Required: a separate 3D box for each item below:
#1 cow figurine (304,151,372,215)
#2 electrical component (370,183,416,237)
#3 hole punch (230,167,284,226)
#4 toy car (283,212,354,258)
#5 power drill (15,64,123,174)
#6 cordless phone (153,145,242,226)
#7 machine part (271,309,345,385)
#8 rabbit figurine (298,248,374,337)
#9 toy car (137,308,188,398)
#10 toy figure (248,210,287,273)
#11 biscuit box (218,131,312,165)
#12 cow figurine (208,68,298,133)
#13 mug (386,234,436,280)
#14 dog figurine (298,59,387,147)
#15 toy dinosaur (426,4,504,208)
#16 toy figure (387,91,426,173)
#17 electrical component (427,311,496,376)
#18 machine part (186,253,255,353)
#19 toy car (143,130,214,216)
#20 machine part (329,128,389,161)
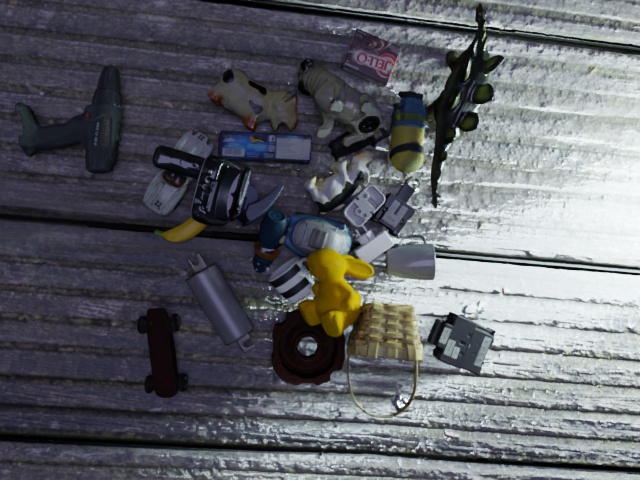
[{"bbox_3d":[0.055,-0.128,1.198,0.167,0.068,0.098,-29,99,0],"label":"cow figurine"},{"bbox_3d":[0.177,-0.073,1.220,0.075,0.048,0.119,38,90,-5],"label":"electrical component"},{"bbox_3d":[-0.140,-0.082,1.156,0.092,0.142,0.115,20,83,-15],"label":"hole punch"},{"bbox_3d":[-0.002,-0.004,1.180,0.162,0.103,0.109,22,88,-7],"label":"toy car"},{"bbox_3d":[-0.528,-0.257,1.149,0.207,0.086,0.231,-3,94,-12],"label":"power drill"},{"bbox_3d":[-0.265,-0.115,1.123,0.184,0.089,0.146,16,87,-15],"label":"cordless phone"},{"bbox_3d":[-0.027,0.237,1.205,0.179,0.056,0.179,0,90,-6],"label":"machine part"},{"bbox_3d":[0.033,0.090,1.117,0.162,0.122,0.173,-28,115,-21],"label":"rabbit figurine"},{"bbox_3d":[-0.344,0.246,1.179,0.089,0.053,0.202,-5,95,6],"label":"toy car"},{"bbox_3d":[-0.111,0.008,1.176,0.058,0.064,0.154,-7,133,-34],"label":"toy figure"},{"bbox_3d":[-0.121,-0.202,1.185,0.203,0.063,0.059,2,92,-4],"label":"biscuit box"},{"bbox_3d":[-0.132,-0.303,1.175,0.195,0.085,0.127,34,94,-4],"label":"cow figurine"},{"bbox_3d":[0.202,0.038,1.211,0.107,0.080,0.109,-2,71,2],"label":"mug"},{"bbox_3d":[0.047,-0.314,1.170,0.172,0.121,0.191,12,47,-34],"label":"dog figurine"},{"bbox_3d":[0.296,-0.288,1.152,0.105,0.198,0.471,14,88,-2],"label":"toy dinosaur"},{"bbox_3d":[0.195,-0.240,1.198,0.082,0.089,0.180,8,93,0],"label":"toy figure"},{"bbox_3d":[0.320,0.232,1.232,0.134,0.058,0.115,24,87,-4],"label":"electrical component"},{"bbox_3d":[-0.219,0.140,1.176,0.079,0.079,0.243,-30,95,-4],"label":"machine part"},{"bbox_3d":[-0.308,-0.147,1.173,0.073,0.056,0.201,33,89,-4],"label":"toy car"},{"bbox_3d":[0.082,-0.232,1.215,0.139,0.039,0.084,-33,102,-5],"label":"machine part"}]
